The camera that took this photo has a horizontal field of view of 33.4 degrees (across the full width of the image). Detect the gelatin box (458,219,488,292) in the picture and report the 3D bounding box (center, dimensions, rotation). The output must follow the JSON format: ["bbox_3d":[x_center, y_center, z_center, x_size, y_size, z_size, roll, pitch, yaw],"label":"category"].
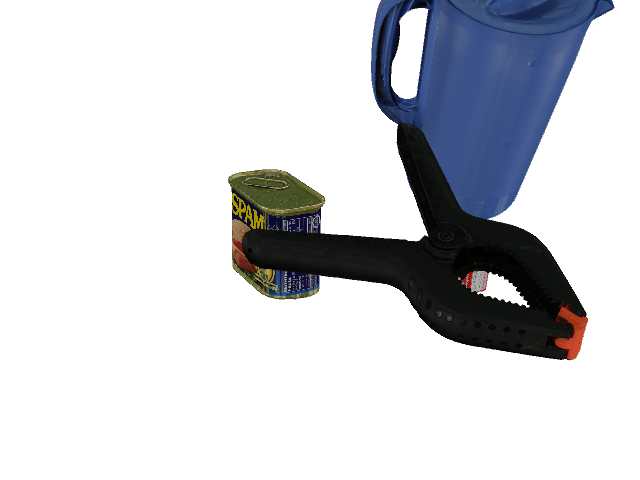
[{"bbox_3d":[0.165,0.008,1.246,0.030,0.089,0.073,-13,32,-30],"label":"gelatin box"}]

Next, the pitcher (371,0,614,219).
[{"bbox_3d":[0.133,-0.131,0.918,0.149,0.243,0.144,35,55,21],"label":"pitcher"}]

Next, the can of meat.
[{"bbox_3d":[-0.039,-0.006,0.912,0.057,0.084,0.102,-10,25,-25],"label":"can of meat"}]

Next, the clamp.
[{"bbox_3d":[0.066,0.013,0.661,0.164,0.036,0.210,-31,52,-26],"label":"clamp"}]
